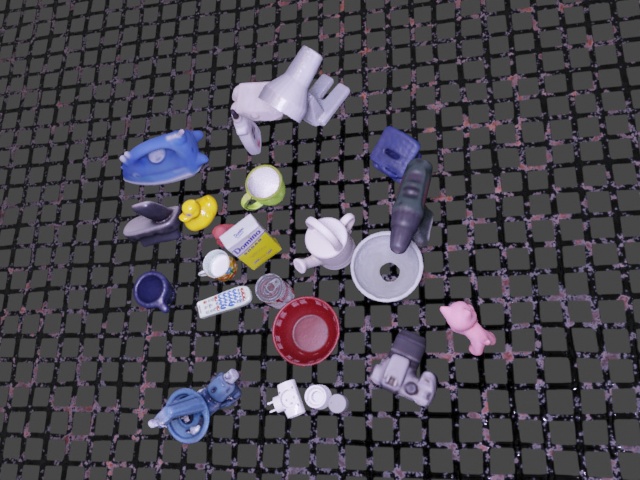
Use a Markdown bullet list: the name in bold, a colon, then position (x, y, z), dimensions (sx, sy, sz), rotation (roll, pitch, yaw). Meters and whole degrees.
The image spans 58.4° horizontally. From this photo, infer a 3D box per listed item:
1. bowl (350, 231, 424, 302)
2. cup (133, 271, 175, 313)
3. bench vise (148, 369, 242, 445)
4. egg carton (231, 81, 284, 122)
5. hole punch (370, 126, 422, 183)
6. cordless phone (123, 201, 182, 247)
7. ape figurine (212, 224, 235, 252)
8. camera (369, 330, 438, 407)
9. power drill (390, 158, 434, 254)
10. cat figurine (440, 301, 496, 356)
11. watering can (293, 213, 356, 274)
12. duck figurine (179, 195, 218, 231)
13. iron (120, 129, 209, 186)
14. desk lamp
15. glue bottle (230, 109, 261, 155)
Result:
- **bowl**: position (0.157, 0.068, 1.324), dimensions (0.167, 0.075, 0.167), rotation (-4, 73, 12)
- **cup**: position (-0.393, 0.140, 1.420), dimensions (0.092, 0.095, 0.117), rotation (-42, 69, -1)
- **bench vise**: position (-0.282, 0.356, 1.263), dimensions (0.121, 0.220, 0.207), rotation (28, 82, 19)
- **egg carton**: position (-0.165, -0.367, 1.530), dimensions (0.150, 0.069, 0.107), rotation (0, 74, 13)
- **hole punch**: position (0.184, -0.206, 1.390), dimensions (0.108, 0.091, 0.101), rotation (35, 84, 20)
- **cordless phone**: position (-0.442, -0.057, 1.441), dimensions (0.147, 0.185, 0.094), rotation (-18, 71, 8)
- **ape figurine**: position (-0.237, -0.011, 1.430), dimensions (0.076, 0.092, 0.077), rotation (-28, 70, 4)
- **camera**: position (0.194, 0.273, 1.242), dimensions (0.143, 0.101, 0.137), rotation (21, 79, 18)
- **power drill**: position (0.206, -0.055, 1.278), dimensions (0.075, 0.209, 0.230), rotation (10, 76, 16)
- **cat figurine**: position (0.319, 0.182, 1.230), dimensions (0.067, 0.118, 0.127), rotation (-42, 69, -1)
- **watering can**: position (0.014, 0.006, 1.312), dimensions (0.100, 0.194, 0.173), rotation (19, 79, 18)
- **duck figurine**: position (-0.318, -0.079, 1.472), dimensions (0.077, 0.086, 0.104), rotation (42, 87, 21)
- **iron**: position (-0.435, -0.222, 1.511), dimensions (0.258, 0.142, 0.118), rotation (-18, 71, 7)
- **desk lamp**: position (-0.040, -0.370, 1.425), dimensions (0.117, 0.214, 0.203), rotation (35, 84, 20)
- **glue bottle**: position (-0.192, -0.285, 1.457), dimensions (0.037, 0.173, 0.078), rotation (-10, 72, 10)
